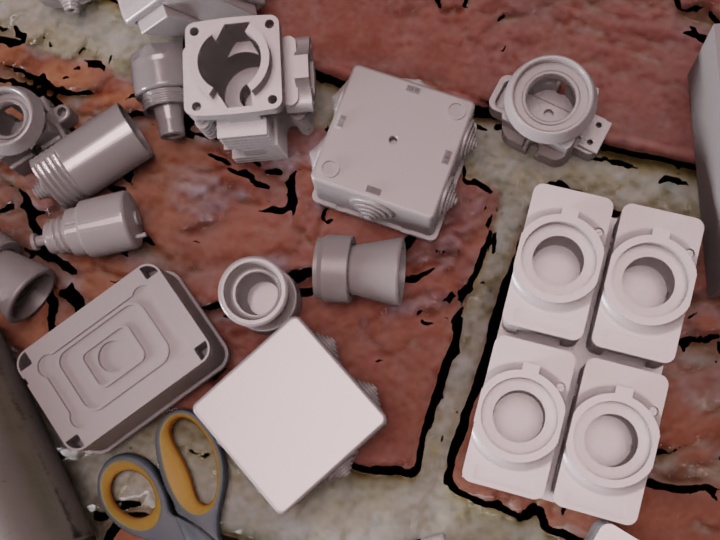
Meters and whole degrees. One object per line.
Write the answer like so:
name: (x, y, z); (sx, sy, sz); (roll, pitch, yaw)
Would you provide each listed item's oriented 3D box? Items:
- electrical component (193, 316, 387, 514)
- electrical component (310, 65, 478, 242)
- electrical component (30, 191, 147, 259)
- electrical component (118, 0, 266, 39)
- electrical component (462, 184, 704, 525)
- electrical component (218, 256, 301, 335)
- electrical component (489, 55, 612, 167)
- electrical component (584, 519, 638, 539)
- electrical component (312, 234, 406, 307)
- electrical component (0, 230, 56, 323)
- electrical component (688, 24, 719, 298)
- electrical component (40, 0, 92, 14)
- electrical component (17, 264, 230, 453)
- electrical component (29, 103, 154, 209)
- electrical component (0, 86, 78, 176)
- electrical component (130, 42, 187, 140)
electrical component: (-0.041, 0.092, 0.681); (0.100, 0.048, 0.099); (-42, 78, -1)
electrical component: (0.022, -0.077, 0.700); (0.100, 0.048, 0.099); (19, 79, 7)
electrical component: (-0.183, -0.027, 0.723); (0.078, 0.040, 0.040); (-13, 79, 5)
electrical component: (-0.110, -0.189, 0.718); (0.062, 0.096, 0.061); (-24, 77, 32)
electrical component: (0.136, 0.050, 0.660); (0.105, 0.060, 0.186); (14, 82, 9)
electrical component: (-0.063, 0.017, 0.693); (0.045, 0.055, 0.045); (-1, 80, 7)
electrical component: (0.122, -0.103, 0.690); (0.078, 0.057, 0.058); (27, 85, 11)
electrical component: (0.143, 0.199, 0.636); (0.050, 0.055, 0.089); (31, 85, 11)
electrical component: (0.000, 0.000, 0.694); (0.055, 0.045, 0.045); (3, 81, 8)
electrical component: (-0.241, 0.002, 0.723); (0.055, 0.045, 0.045); (35, 86, 11)
electrical component: (0.244, -0.064, 0.651); (0.062, 0.089, 0.150); (-3, 80, 7)
electrical component: (-0.207, -0.220, 0.757); (0.043, 0.043, 0.081); (-9, 79, 5)
electrical component: (-0.151, 0.058, 0.696); (0.113, 0.057, 0.078); (-36, 78, 0)
electrical component: (-0.186, -0.073, 0.730); (0.081, 0.043, 0.043); (-33, 78, 0)
electrical component: (-0.232, -0.097, 0.733); (0.066, 0.055, 0.048); (-32, 78, 1)
electrical component: (-0.132, -0.120, 0.731); (0.043, 0.043, 0.062); (-11, 80, 5)
